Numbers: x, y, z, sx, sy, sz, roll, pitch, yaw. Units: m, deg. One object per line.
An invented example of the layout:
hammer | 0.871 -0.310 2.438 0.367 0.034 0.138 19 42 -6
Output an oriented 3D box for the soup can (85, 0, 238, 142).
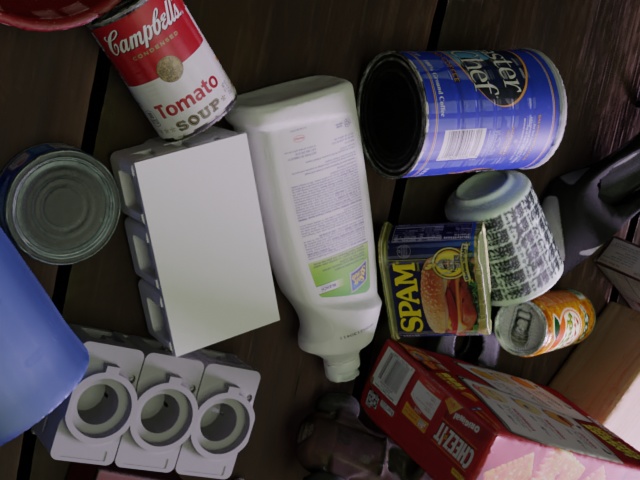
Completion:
soup can | -0.112 -0.130 0.762 0.068 0.069 0.102 -40 118 -16

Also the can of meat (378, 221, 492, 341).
can of meat | 0.099 0.034 0.898 0.084 0.057 0.102 -3 119 15

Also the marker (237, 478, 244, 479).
marker | -0.113 0.232 0.877 0.121 0.020 0.020 -25 113 -22

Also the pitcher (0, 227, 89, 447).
pitcher | -0.264 0.020 0.672 0.145 0.149 0.243 -32 112 -14

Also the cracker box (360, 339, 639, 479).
cracker box | 0.161 0.168 0.890 0.213 0.164 0.072 20 100 -33

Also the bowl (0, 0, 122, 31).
bowl | -0.191 -0.220 0.702 0.161 0.055 0.162 -7 105 -28

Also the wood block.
wood block | 0.276 0.175 1.042 0.090 0.090 0.206 43 80 -30

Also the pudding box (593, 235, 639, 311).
pudding box | 0.330 0.048 1.028 0.039 0.114 0.090 -49 120 -7

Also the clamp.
clamp | 0.127 0.129 0.978 0.120 0.039 0.171 -33 115 -24

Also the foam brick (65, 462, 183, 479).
foam brick | -0.153 0.196 0.825 0.078 0.053 0.051 19 92 -33

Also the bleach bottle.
bleach bottle | -0.006 0.001 0.858 0.102 0.068 0.251 -18 113 -24

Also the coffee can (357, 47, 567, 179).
coffee can | 0.115 -0.105 0.876 0.140 0.103 0.103 -6 105 -28

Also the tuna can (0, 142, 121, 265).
tuna can | -0.187 -0.025 0.764 0.086 0.034 0.086 -7 105 -28
